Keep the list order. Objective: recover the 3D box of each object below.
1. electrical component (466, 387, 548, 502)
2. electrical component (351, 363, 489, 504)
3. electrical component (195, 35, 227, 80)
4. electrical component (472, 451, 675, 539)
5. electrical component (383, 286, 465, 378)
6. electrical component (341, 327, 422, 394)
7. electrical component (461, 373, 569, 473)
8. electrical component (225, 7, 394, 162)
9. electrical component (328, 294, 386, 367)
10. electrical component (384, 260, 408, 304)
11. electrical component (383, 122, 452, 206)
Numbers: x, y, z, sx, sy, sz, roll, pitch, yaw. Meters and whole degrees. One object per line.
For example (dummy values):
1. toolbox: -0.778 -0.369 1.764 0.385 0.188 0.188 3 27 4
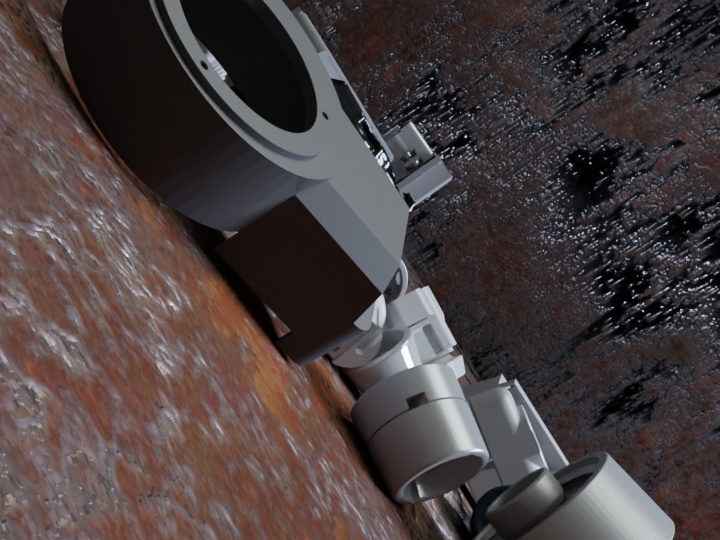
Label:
1. electrical component: 0.108 0.140 0.824 0.054 0.059 0.095 35 33 -79
2. electrical component: 0.030 0.079 0.515 0.047 0.055 0.055 64 7 29
3. electrical component: -0.092 -0.139 0.534 0.099 0.048 0.100 59 30 -5
4. electrical component: 0.098 0.137 0.550 0.060 0.108 0.108 52 4 5
5. electrical component: 0.028 0.050 0.651 0.057 0.058 0.078 62 -22 6
6. electrical component: 0.023 0.070 0.600 0.065 0.044 0.044 62 3 -14
7. electrical component: 0.129 0.161 0.946 0.121 0.079 0.063 56 33 -19
8. electrical component: -0.043 -0.117 0.844 0.061 0.089 0.150 61 5 35
9. electrical component: -0.006 0.028 0.582 0.040 0.040 0.046 57 10 -17
10. electrical component: 0.000 0.000 0.749 0.055 0.055 0.047 55 1 -31
11. electrical component: 0.012 -0.070 0.933 0.063 0.121 0.079 55 4 1
